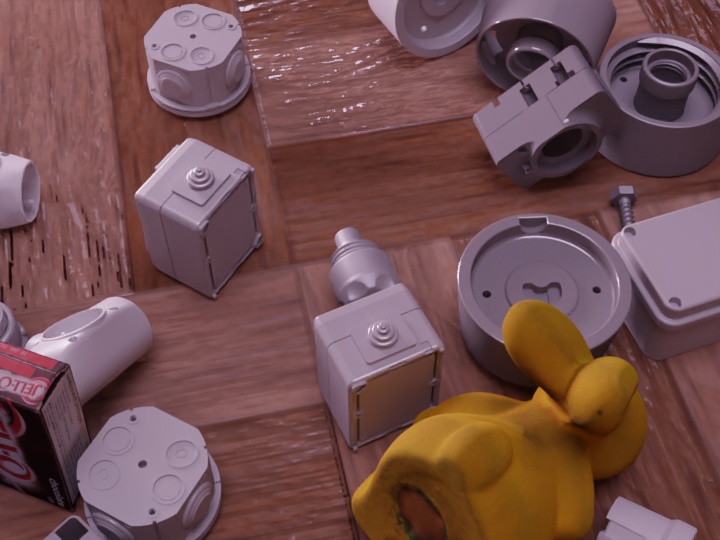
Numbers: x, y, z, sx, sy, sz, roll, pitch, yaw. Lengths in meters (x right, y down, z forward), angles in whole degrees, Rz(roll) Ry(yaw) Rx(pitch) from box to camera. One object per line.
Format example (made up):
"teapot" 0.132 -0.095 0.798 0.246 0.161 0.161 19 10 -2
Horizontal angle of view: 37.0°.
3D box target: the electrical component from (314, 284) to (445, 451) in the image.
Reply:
"electrical component" 0.009 0.052 0.647 0.062 0.096 0.061 -22 56 -15

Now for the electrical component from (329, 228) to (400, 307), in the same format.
"electrical component" 0.000 0.000 0.718 0.043 0.043 0.062 -14 54 -10

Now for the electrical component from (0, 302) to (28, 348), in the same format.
"electrical component" -0.239 0.036 0.678 0.048 0.062 0.048 0 54 0

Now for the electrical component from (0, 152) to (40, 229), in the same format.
"electrical component" -0.270 -0.044 0.743 0.077 0.044 0.079 2 44 1

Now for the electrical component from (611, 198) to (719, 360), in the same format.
"electrical component" 0.228 0.001 0.709 0.113 0.057 0.078 -16 56 -12

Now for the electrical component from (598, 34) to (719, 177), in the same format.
"electrical component" 0.225 -0.130 0.801 0.108 0.060 0.108 0 54 0

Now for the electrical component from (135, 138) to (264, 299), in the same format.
"electrical component" -0.109 -0.040 0.713 0.061 0.096 0.061 27 59 18

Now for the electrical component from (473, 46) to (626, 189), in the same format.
"electrical component" 0.136 -0.104 0.766 0.089 0.050 0.055 -35 55 19

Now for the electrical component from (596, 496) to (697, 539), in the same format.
"electrical component" 0.162 0.154 0.611 0.046 0.040 0.040 25 58 23

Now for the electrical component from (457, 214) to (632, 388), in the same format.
"electrical component" 0.114 0.024 0.690 0.108 0.060 0.108 0 54 0

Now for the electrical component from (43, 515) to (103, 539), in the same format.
"electrical component" -0.151 0.206 0.561 0.109 0.056 0.109 36 62 23

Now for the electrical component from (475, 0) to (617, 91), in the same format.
"electrical component" 0.139 -0.176 0.814 0.099 0.099 0.064 15 62 10

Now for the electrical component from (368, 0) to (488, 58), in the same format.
"electrical component" 0.055 -0.229 0.847 0.108 0.108 0.060 -28 53 -19

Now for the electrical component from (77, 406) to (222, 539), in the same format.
"electrical component" -0.122 0.123 0.624 0.080 0.051 0.080 0 54 0

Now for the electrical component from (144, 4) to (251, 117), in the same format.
"electrical component" -0.126 -0.161 0.828 0.080 0.051 0.080 0 54 0

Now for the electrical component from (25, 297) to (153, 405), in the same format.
"electrical component" -0.183 0.055 0.671 0.079 0.044 0.077 -10 20 31
